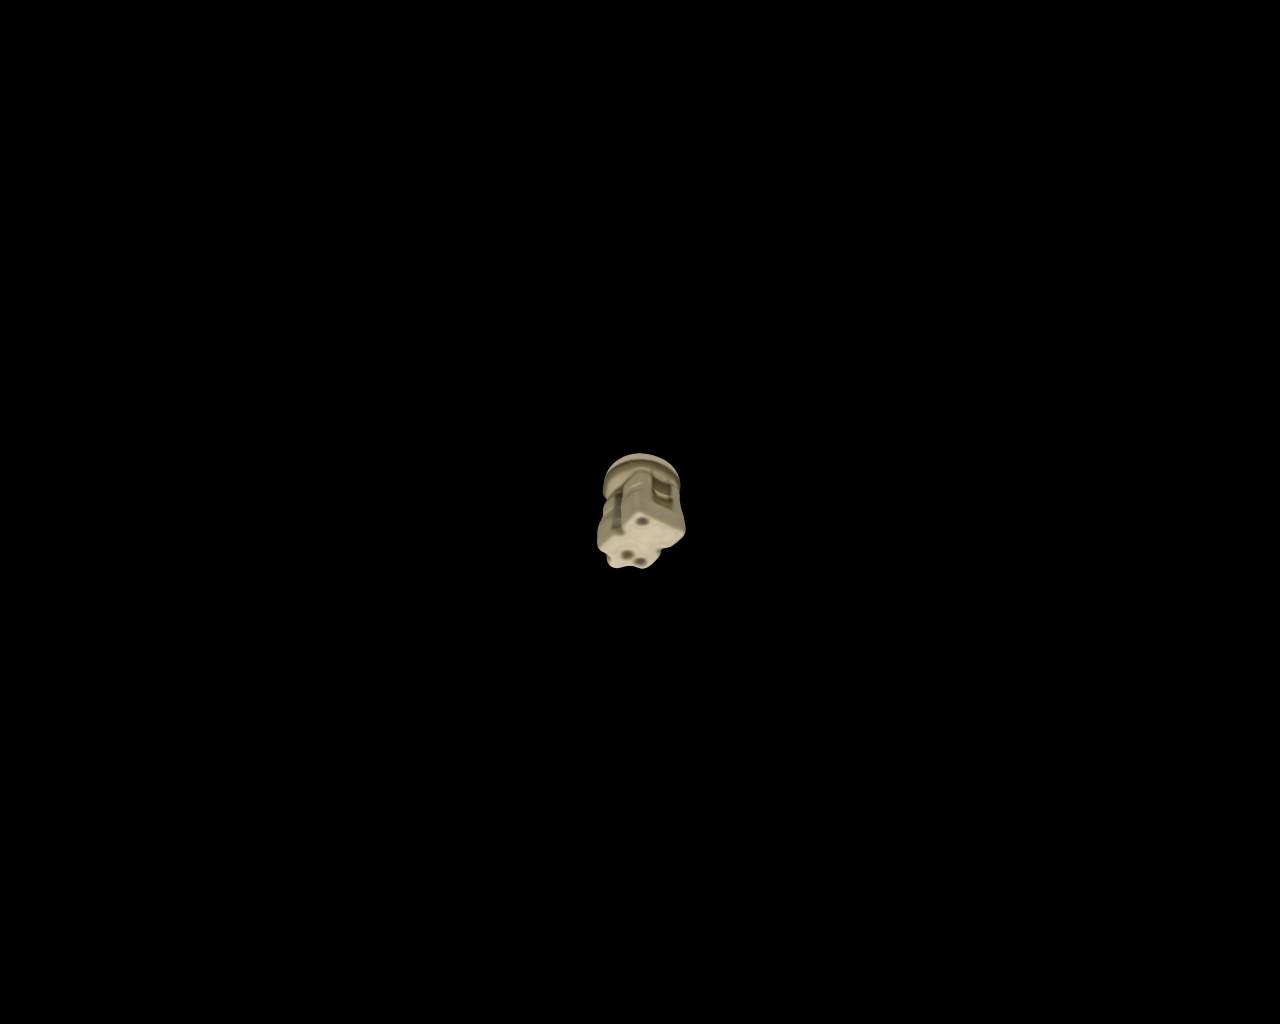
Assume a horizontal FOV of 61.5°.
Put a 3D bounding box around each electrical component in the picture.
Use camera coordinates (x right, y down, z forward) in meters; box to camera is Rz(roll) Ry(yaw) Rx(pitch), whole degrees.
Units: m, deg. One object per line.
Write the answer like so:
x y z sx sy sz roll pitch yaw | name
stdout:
0.001 -0.003 0.650 0.048 0.055 0.066 27 -49 -26 | electrical component
